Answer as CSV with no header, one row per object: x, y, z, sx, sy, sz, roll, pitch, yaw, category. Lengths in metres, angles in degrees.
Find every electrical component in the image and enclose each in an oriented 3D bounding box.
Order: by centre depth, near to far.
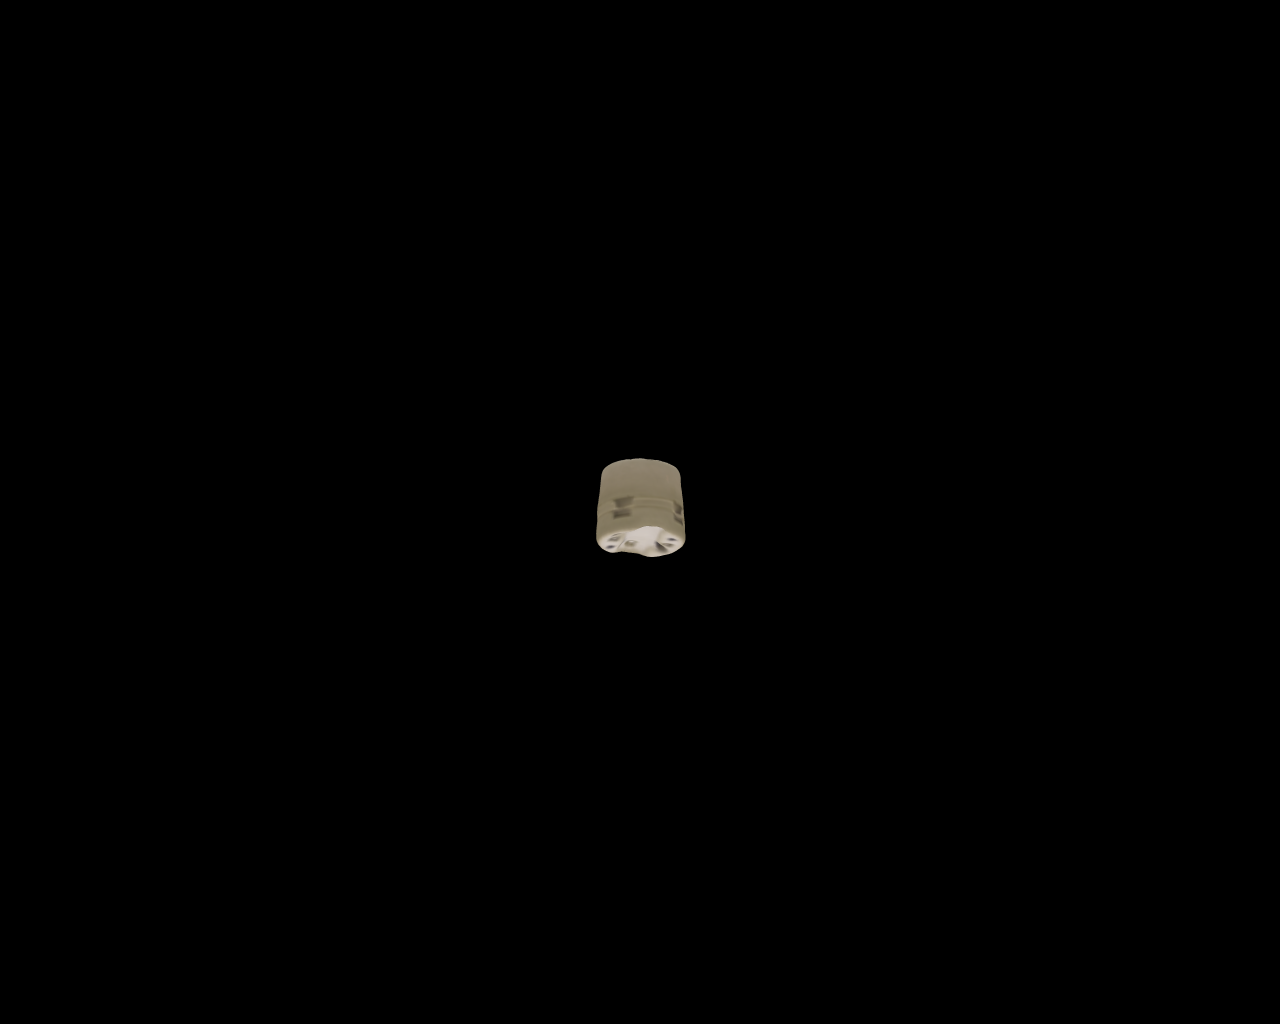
0.001,-0.003,0.650,0.055,0.047,0.055,0,-19,0,electrical component
